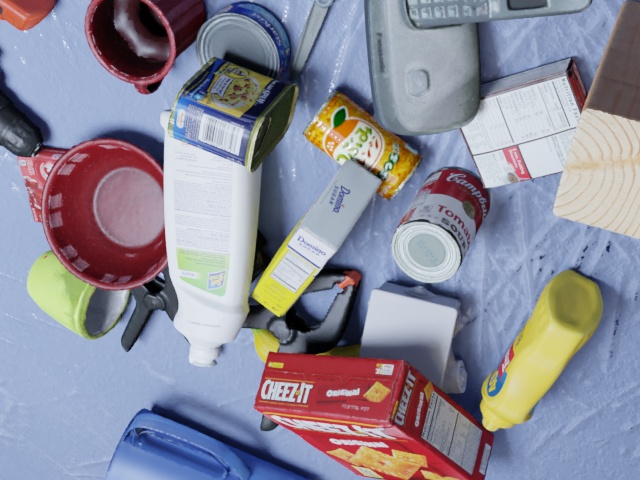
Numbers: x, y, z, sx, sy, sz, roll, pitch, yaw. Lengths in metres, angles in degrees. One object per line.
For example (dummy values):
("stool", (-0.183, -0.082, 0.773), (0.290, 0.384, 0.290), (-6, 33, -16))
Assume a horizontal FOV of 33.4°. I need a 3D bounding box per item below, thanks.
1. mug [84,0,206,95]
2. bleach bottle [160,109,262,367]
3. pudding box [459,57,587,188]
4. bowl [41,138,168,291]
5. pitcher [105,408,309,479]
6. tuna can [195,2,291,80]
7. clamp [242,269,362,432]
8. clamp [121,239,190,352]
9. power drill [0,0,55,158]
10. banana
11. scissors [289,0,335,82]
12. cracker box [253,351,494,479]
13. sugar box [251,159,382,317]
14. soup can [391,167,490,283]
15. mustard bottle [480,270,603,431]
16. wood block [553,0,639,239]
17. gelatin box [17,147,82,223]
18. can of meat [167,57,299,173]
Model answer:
("mug", (-0.158, -0.193, 0.999), (0.093, 0.081, 0.117), (13, 126, 16))
("bleach bottle", (-0.114, 0.000, 1.059), (0.103, 0.068, 0.251), (9, 100, 19))
("pudding box", (0.182, -0.100, 0.935), (0.114, 0.039, 0.090), (-14, 114, 29))
("bowl", (-0.212, -0.030, 1.133), (0.162, 0.055, 0.162), (3, 101, 15))
("pitcher", (-0.133, 0.300, 1.298), (0.243, 0.149, 0.145), (18, 90, 8))
("tuna can", (-0.071, -0.178, 1.000), (0.086, 0.033, 0.086), (12, 126, 17))
("clamp", (-0.034, 0.104, 1.147), (0.210, 0.036, 0.164), (-30, 92, 24))
("clamp", (-0.190, 0.068, 1.220), (0.120, 0.039, 0.171), (-5, 115, 16))
("power drill", (-0.341, -0.192, 1.100), (0.184, 0.057, 0.188), (38, 129, -3))
("banana", (0.006, 0.125, 1.171), (0.198, 0.037, 0.069), (5, 124, 22))
("scissors", (0.024, -0.219, 0.940), (0.096, 0.016, 0.202), (17, 128, 14))
("cracker box", (0.059, 0.189, 1.098), (0.164, 0.072, 0.213), (-1, 152, 35))
("sugar box", (-0.007, 0.001, 1.021), (0.048, 0.093, 0.176), (34, 149, 0))
("soup can", (0.112, -0.014, 0.984), (0.069, 0.102, 0.068), (13, 126, 18))
("mustard bottle", (0.205, 0.123, 1.039), (0.058, 0.096, 0.192), (27, 129, 5))
("wood block", (0.246, -0.095, 0.800), (0.091, 0.205, 0.090), (18, 127, 14))
("gelatin box", (-0.290, -0.058, 1.185), (0.073, 0.030, 0.089), (8, 125, 20))
("can of meat", (-0.077, -0.115, 0.958), (0.084, 0.102, 0.057), (22, 129, 9))
